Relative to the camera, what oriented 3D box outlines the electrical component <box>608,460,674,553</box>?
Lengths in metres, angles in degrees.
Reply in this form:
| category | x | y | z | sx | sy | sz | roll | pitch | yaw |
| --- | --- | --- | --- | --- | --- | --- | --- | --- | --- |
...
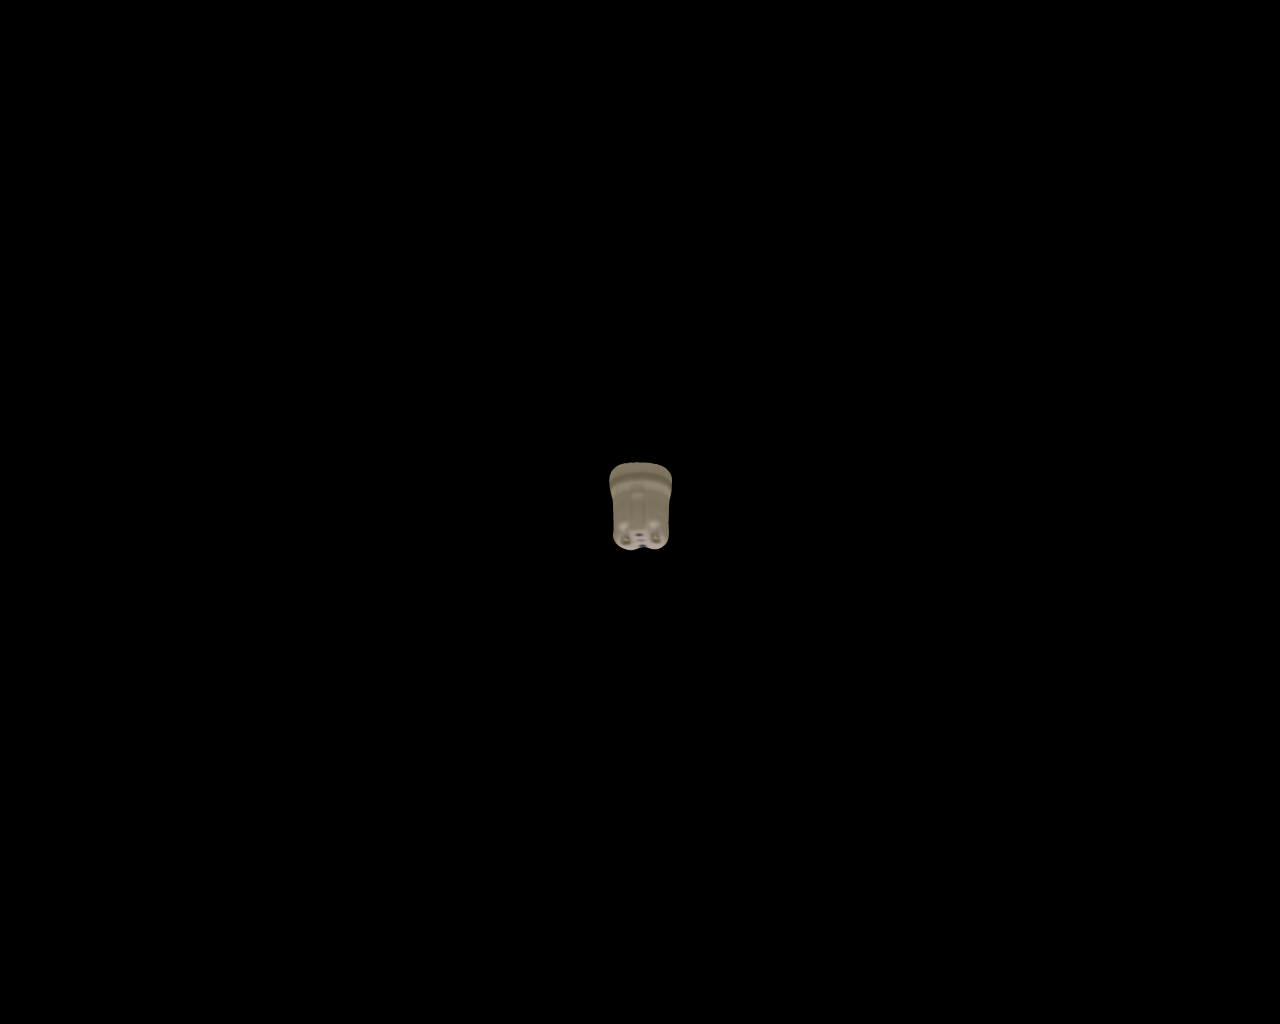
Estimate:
| category | x | y | z | sx | sy | sz | roll | pitch | yaw |
| --- | --- | --- | --- | --- | --- | --- | --- | --- | --- |
| electrical component | 0.001 | -0.003 | 0.650 | 0.040 | 0.046 | 0.040 | 0 | -23 | 0 |
